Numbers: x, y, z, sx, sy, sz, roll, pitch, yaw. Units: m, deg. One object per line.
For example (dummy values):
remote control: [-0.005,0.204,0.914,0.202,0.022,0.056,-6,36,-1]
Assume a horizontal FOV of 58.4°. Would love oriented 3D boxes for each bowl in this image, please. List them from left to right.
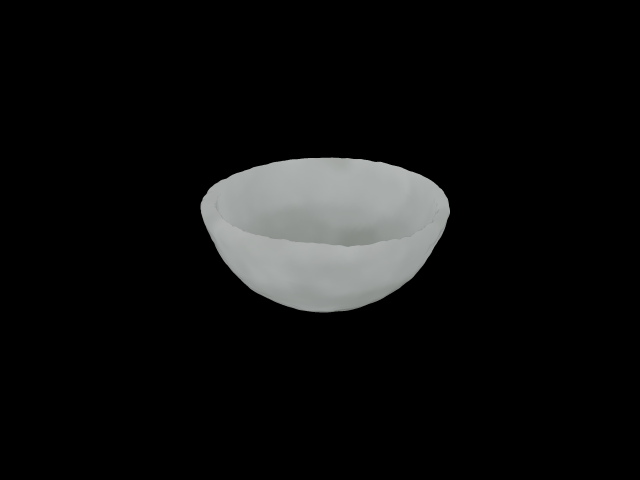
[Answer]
bowl: [0.004,0.001,0.400,0.167,0.075,0.167,0,26,0]
